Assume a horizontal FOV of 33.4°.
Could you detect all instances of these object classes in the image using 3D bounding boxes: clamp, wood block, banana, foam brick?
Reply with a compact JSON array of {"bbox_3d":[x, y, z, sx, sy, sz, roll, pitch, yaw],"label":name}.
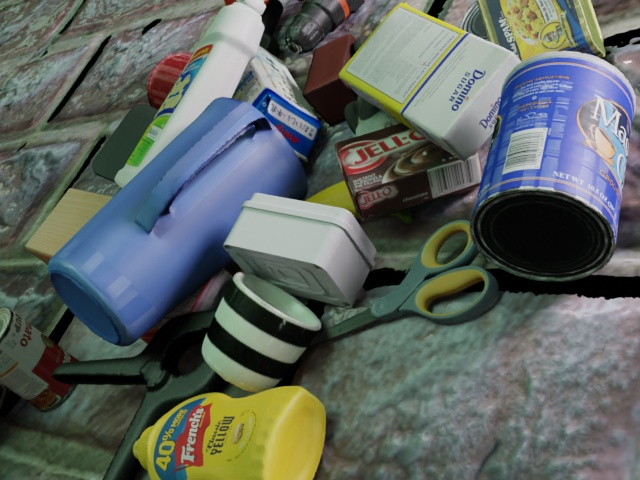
[{"bbox_3d":[-0.083,-0.248,1.360,0.120,0.039,0.171,-43,35,9],"label":"clamp"},{"bbox_3d":[-0.229,0.012,1.177,0.206,0.090,0.090,12,62,52],"label":"wood block"},{"bbox_3d":[-0.002,-0.013,0.999,0.198,0.037,0.069,-25,36,28],"label":"banana"},{"bbox_3d":[0.022,-0.171,1.139,0.051,0.053,0.078,-21,40,33],"label":"foam brick"},{"bbox_3d":[-0.145,0.138,0.974,0.210,0.036,0.164,-30,53,10],"label":"clamp"}]

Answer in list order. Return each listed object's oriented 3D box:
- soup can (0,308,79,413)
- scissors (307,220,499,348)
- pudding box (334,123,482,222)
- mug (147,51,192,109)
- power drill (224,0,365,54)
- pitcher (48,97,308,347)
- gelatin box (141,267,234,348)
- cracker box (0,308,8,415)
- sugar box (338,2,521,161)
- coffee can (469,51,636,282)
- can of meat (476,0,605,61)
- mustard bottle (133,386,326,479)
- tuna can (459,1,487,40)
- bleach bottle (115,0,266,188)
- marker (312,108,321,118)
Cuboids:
[{"bbox_3d":[-0.312,0.127,1.127,0.069,0.102,0.068,-29,35,23],"label":"soup can"},{"bbox_3d":[0.062,0.038,0.879,0.202,0.016,0.096,-12,56,42],"label":"scissors"},{"bbox_3d":[0.076,-0.067,0.937,0.113,0.039,0.090,-16,35,-2],"label":"pudding box"},{"bbox_3d":[-0.157,-0.170,1.318,0.082,0.093,0.117,23,102,51],"label":"mug"},{"bbox_3d":[-0.031,-0.302,1.315,0.188,0.057,0.184,16,58,40],"label":"power drill"},{"bbox_3d":[-0.134,-0.021,1.004,0.145,0.149,0.242,13,50,48],"label":"pitcher"},{"bbox_3d":[-0.135,0.065,1.066,0.073,0.030,0.089,-5,49,44],"label":"gelatin box"},{"bbox_3d":[-0.401,0.109,1.143,0.072,0.213,0.164,-5,42,8],"label":"cracker box"},{"bbox_3d":[0.098,-0.142,0.932,0.093,0.048,0.176,-50,41,2],"label":"sugar box"},{"bbox_3d":[0.173,-0.055,0.788,0.103,0.102,0.140,-15,43,38],"label":"coffee can"},{"bbox_3d":[0.193,-0.189,0.933,0.084,0.057,0.102,-22,75,27],"label":"can of meat"},{"bbox_3d":[-0.086,0.170,0.865,0.192,0.058,0.096,-11,49,42],"label":"mustard bottle"},{"bbox_3d":[0.178,-0.209,1.024,0.086,0.033,0.086,-29,35,23],"label":"tuna can"},{"bbox_3d":[-0.129,-0.154,1.141,0.251,0.068,0.103,-62,23,-1],"label":"bleach bottle"},{"bbox_3d":[0.007,-0.183,1.200,0.020,0.020,0.121,-23,38,30],"label":"marker"}]
